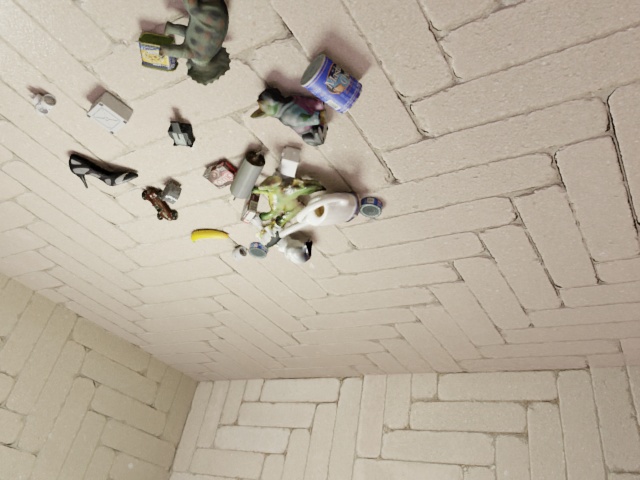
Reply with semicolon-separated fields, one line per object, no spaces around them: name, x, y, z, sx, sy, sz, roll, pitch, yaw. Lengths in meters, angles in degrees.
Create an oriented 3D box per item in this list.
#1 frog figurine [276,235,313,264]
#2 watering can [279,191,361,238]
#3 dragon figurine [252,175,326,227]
frog figurine;-0.116;0.038;2.123;0.159;0.121;0.140;-2;22;15
watering can;0.006;-0.093;1.848;0.225;0.105;0.342;-8;-16;-35
dragon figurine;-0.083;-0.144;1.847;0.240;0.124;0.408;-20;-24;37
